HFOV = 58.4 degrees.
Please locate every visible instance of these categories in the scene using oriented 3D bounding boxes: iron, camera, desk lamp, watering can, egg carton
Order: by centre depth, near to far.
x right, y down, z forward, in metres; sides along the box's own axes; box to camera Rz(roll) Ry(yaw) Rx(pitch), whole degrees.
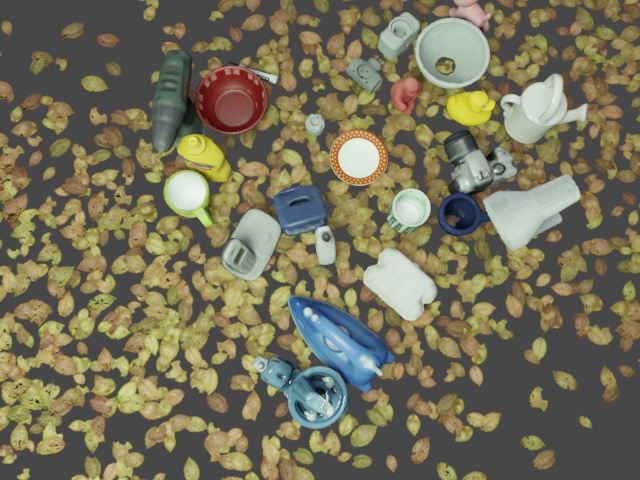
[{"bbox_3d":[0.030,0.195,1.163,0.258,0.141,0.119,39,82,5],"label":"iron"},{"bbox_3d":[0.426,-0.060,1.178,0.203,0.213,0.118,-27,82,-5],"label":"desk lamp"},{"bbox_3d":[0.172,0.093,1.219,0.150,0.069,0.107,40,82,5],"label":"egg carton"},{"bbox_3d":[0.482,-0.287,1.227,0.173,0.194,0.101,-8,81,-2],"label":"watering can"},{"bbox_3d":[0.341,-0.177,1.252,0.143,0.101,0.137,-21,81,-4],"label":"camera"}]

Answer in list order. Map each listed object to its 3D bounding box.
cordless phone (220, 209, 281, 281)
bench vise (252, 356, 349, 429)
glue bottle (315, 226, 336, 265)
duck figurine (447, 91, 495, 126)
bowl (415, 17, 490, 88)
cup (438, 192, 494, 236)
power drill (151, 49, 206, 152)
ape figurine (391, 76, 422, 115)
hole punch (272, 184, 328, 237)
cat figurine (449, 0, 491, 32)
[{"bbox_3d":[-0.147,0.002,1.169,0.094,0.185,0.148,23,81,3],"label":"cordless phone"},{"bbox_3d":[-0.040,0.298,1.104,0.207,0.220,0.121,11,80,1],"label":"bench vise"},{"bbox_3d":[0.011,0.004,1.178,0.037,0.173,0.078,-12,81,-3],"label":"glue bottle"},{"bbox_3d":[0.341,-0.305,1.282,0.104,0.086,0.077,15,80,1],"label":"duck figurine"},{"bbox_3d":[0.295,-0.413,1.304,0.167,0.075,0.167,0,80,-1],"label":"bowl"},{"bbox_3d":[0.305,-0.047,1.233,0.117,0.095,0.092,5,80,0],"label":"cup"},{"bbox_3d":[-0.296,-0.265,1.199,0.075,0.208,0.230,2,80,0],"label":"power drill"},{"bbox_3d":[0.196,-0.333,1.280,0.078,0.092,0.076,-32,82,-6],"label":"ape figurine"},{"bbox_3d":[-0.045,-0.069,1.231,0.108,0.091,0.101,-16,81,-4],"label":"hole punch"},{"bbox_3d":[0.344,-0.541,1.305,0.067,0.118,0.128,-36,83,-6],"label":"cat figurine"}]
